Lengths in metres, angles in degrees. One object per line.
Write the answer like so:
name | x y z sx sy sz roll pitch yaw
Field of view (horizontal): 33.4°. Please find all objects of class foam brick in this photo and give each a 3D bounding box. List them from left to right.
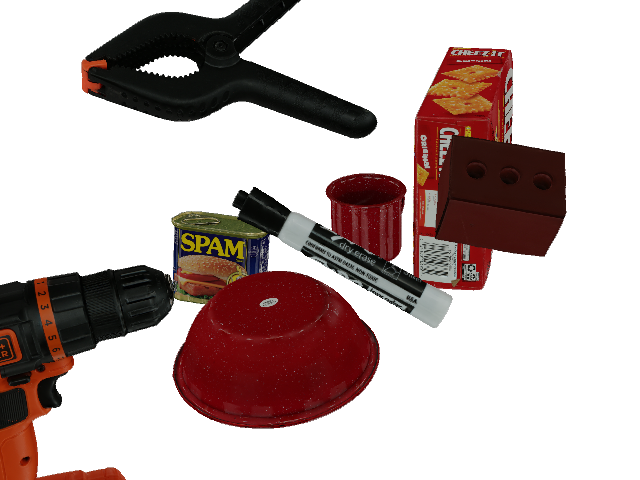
foam brick | 0.118 -0.029 0.704 0.078 0.053 0.051 9 -33 -1

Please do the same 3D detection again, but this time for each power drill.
power drill | -0.173 0.111 0.693 0.184 0.188 0.057 -12 25 -8

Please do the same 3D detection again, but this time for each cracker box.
cracker box | 0.138 -0.074 0.999 0.072 0.164 0.213 5 27 14

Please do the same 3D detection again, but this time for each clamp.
clamp | -0.067 -0.126 0.787 0.209 0.165 0.036 -16 -28 -19

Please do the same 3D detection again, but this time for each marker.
marker | 0.010 0.007 0.541 0.121 0.020 0.020 29 0 0

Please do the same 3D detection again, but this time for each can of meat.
can of meat | -0.103 0.021 1.100 0.102 0.084 0.057 8 16 13

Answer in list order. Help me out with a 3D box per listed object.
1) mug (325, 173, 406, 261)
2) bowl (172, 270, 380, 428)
mug | 0.061 -0.028 1.256 0.093 0.081 0.117 17 33 33
bowl | -0.036 0.070 0.816 0.162 0.055 0.162 -4 31 2
